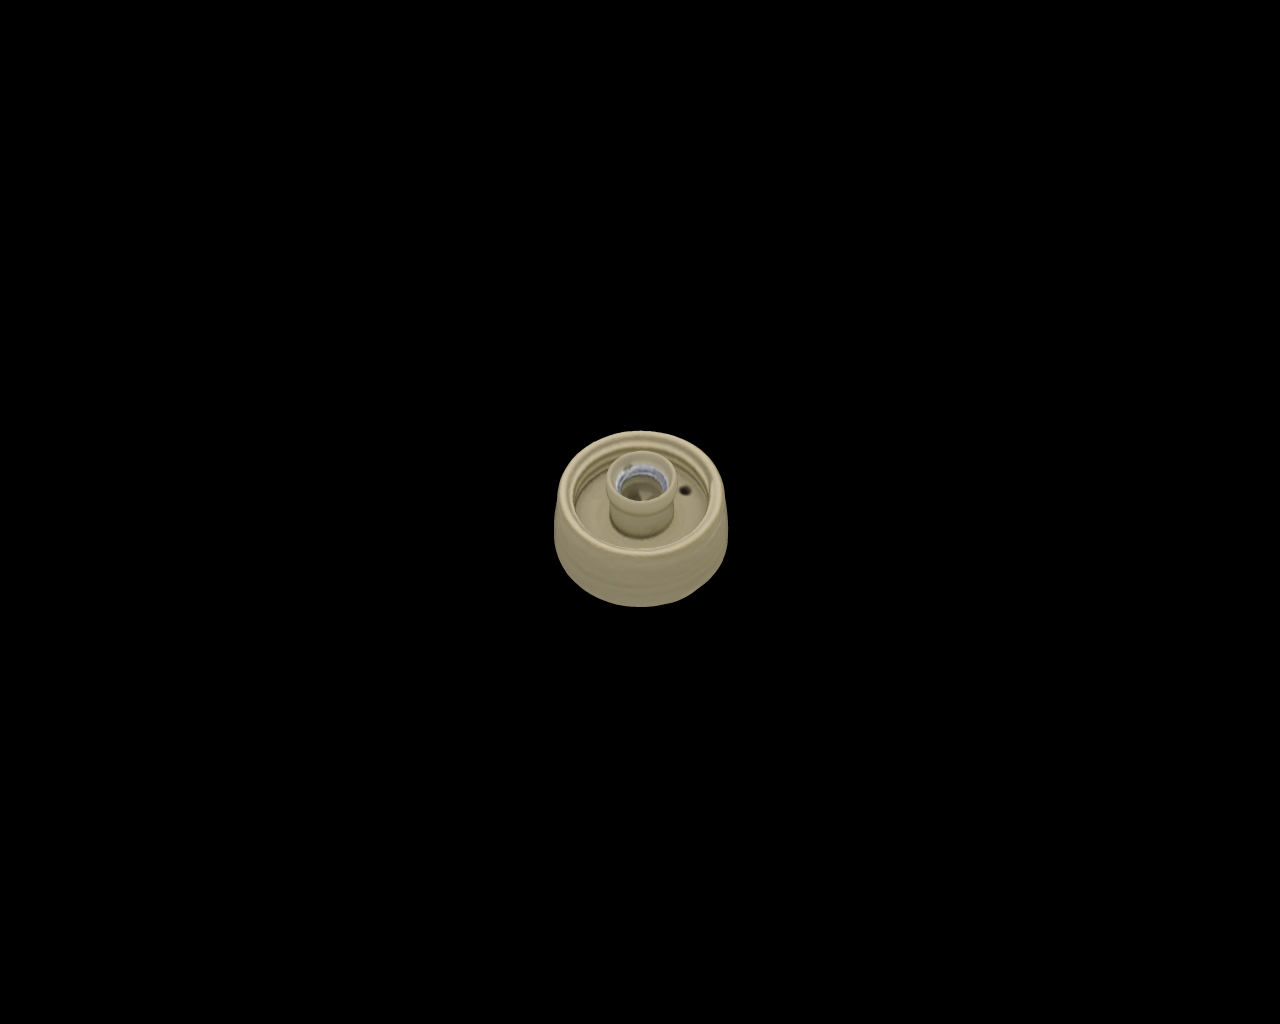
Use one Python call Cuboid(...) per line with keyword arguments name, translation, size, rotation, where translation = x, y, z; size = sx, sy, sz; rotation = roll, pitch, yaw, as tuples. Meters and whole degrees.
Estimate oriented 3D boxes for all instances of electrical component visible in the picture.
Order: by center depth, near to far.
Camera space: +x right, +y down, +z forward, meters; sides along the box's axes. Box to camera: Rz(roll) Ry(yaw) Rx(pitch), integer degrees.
Cuboid(name="electrical component", translation=(0.001, -0.003, 0.650), size=(0.108, 0.108, 0.060), rotation=(0, -40, 0))
